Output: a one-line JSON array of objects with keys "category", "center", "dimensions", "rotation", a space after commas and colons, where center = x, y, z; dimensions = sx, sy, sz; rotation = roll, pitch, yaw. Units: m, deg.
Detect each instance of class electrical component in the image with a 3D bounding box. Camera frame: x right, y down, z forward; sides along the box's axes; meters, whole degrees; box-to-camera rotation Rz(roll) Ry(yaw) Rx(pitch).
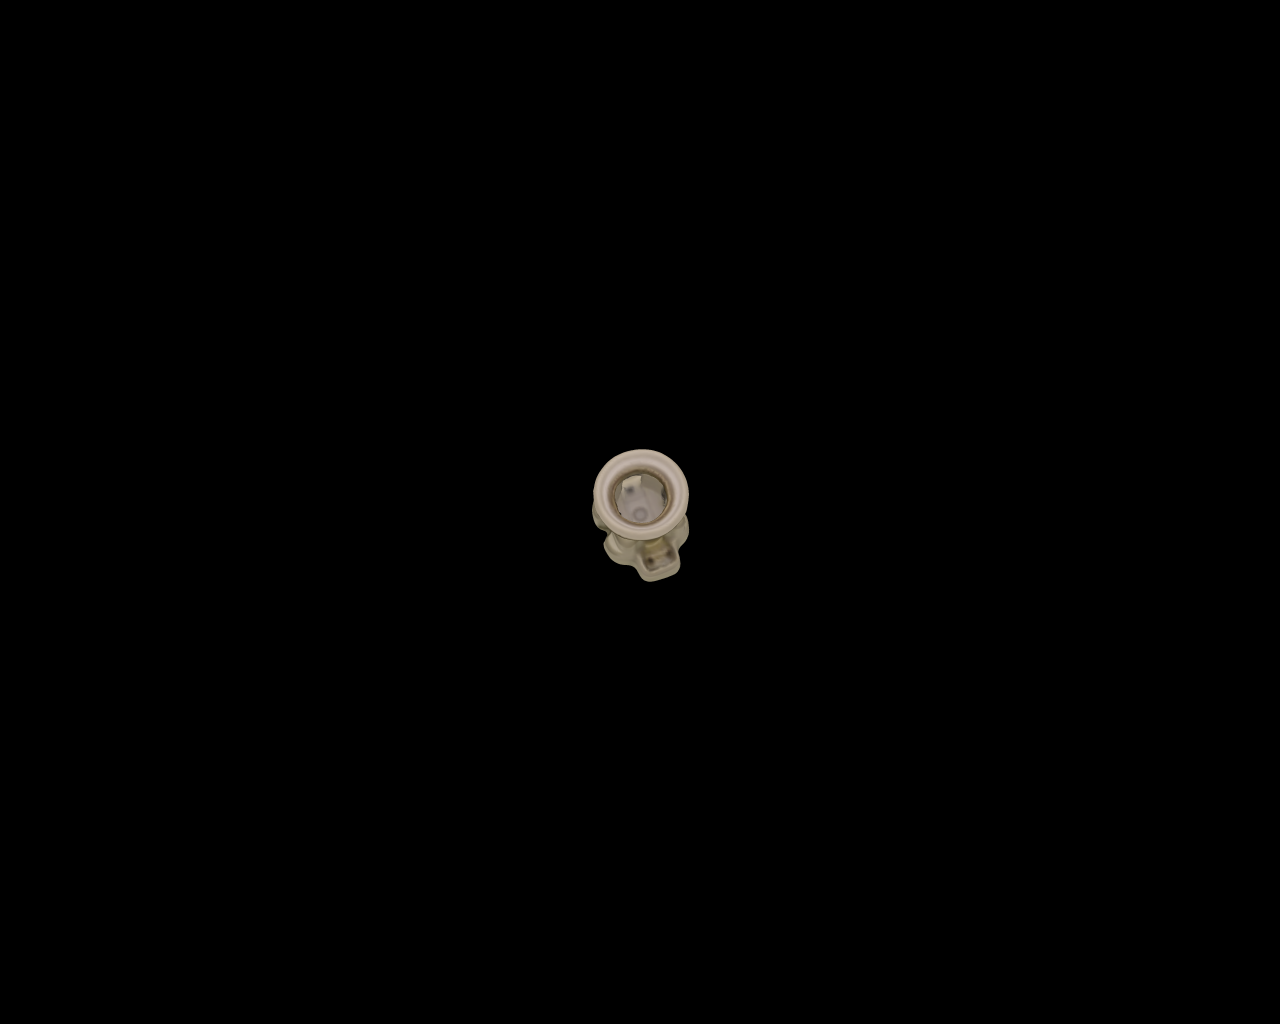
[{"category": "electrical component", "center": [0.001, -0.003, 0.650], "dimensions": [0.058, 0.078, 0.057], "rotation": [-19, -19, -7]}]
